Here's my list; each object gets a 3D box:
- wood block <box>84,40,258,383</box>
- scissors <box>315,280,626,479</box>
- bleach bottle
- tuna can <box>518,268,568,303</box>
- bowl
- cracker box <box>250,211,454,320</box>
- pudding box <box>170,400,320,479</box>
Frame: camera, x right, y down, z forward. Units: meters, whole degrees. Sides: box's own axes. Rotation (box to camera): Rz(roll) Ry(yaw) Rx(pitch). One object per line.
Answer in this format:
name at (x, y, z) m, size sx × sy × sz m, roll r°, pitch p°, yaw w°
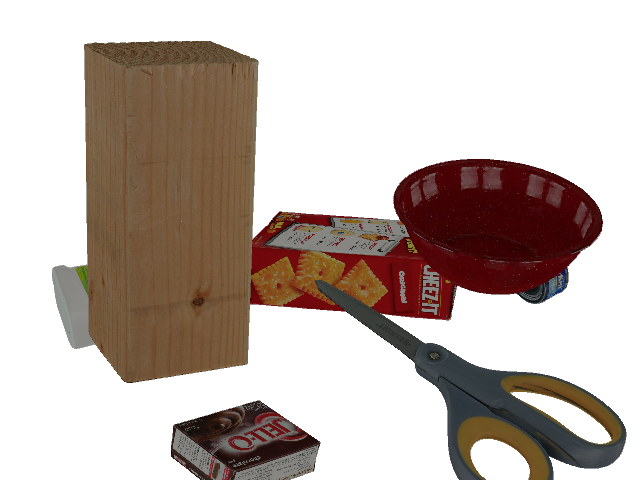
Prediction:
wood block at (-0.101, -0.022, 0.707) m, size 0.090 × 0.206 × 0.090 m, roll -6°, pitch 21°, yaw -26°
scissors at (0.057, 0.078, 0.560) m, size 0.202 × 0.016 × 0.096 m, roll 20°, pitch 42°, yaw 27°
bleach bottle at (-0.168, 0.050, 1.206) m, size 0.250 × 0.068 × 0.103 m, roll -13°, pitch 36°, yaw -19°
tuna can at (0.242, 0.029, 1.221) m, size 0.033 × 0.086 × 0.086 m, roll -27°, pitch 10°, yaw -20°
bowl at (0.135, -0.005, 0.839) m, size 0.162 × 0.055 × 0.162 m, roll 2°, pitch 31°, yaw -1°
cracker box at (0.040, 0.025, 1.139) m, size 0.214 × 0.072 × 0.164 m, roll 5°, pitch 15°, yaw 10°
pudding box at (-0.071, 0.196, 1.005) m, size 0.113 × 0.039 × 0.090 m, roll -11°, pitch 28°, yaw -44°
